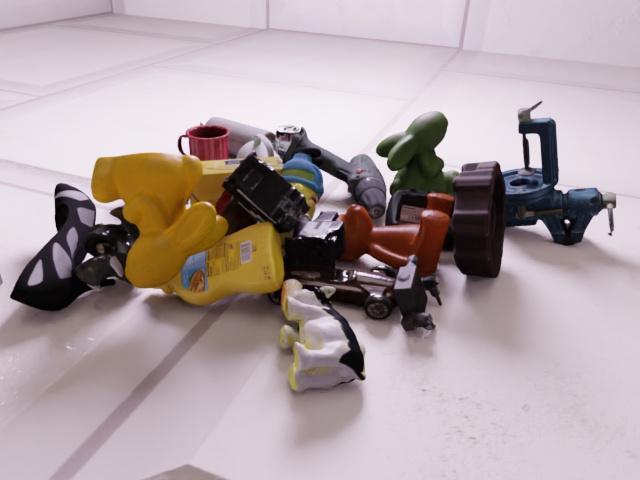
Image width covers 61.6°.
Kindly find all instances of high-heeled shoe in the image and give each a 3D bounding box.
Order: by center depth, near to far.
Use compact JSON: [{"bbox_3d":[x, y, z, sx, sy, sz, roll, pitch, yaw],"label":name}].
[{"bbox_3d":[-0.394,0.001,0.773,0.145,0.086,0.249,-1,43,-48],"label":"high-heeled shoe"}]

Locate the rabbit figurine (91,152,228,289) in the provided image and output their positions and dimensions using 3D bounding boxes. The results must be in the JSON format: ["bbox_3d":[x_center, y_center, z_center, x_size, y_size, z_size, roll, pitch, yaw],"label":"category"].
[{"bbox_3d":[-0.207,-0.022,0.711,0.162,0.173,0.122,0,-13,3],"label":"rabbit figurine"}]

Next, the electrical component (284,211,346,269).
[{"bbox_3d":[-0.002,-0.002,0.778,0.075,0.047,0.119,1,21,11],"label":"electrical component"}]

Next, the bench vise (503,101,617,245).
[{"bbox_3d":[0.379,-0.107,0.910,0.224,0.240,0.129,4,30,36],"label":"bench vise"}]

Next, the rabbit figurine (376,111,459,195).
[{"bbox_3d":[0.191,-0.169,1.051,0.159,0.170,0.121,-5,30,-15],"label":"rabbit figurine"}]

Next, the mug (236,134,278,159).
[{"bbox_3d":[-0.106,-0.149,1.069,0.081,0.109,0.107,-15,47,-34],"label":"mug"}]

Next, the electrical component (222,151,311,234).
[{"bbox_3d":[-0.081,-0.065,0.779,0.058,0.115,0.134,-48,13,-10],"label":"electrical component"}]

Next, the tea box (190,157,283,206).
[{"bbox_3d":[-0.149,-0.090,0.965,0.170,0.098,0.068,-7,31,-12],"label":"tea box"}]

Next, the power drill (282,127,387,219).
[{"bbox_3d":[0.033,-0.132,1.022,0.207,0.086,0.232,20,25,-3],"label":"power drill"}]

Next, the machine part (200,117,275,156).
[{"bbox_3d":[-0.181,-0.226,1.219,0.244,0.079,0.079,20,34,30],"label":"machine part"}]

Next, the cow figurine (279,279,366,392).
[{"bbox_3d":[0.001,0.106,0.660,0.098,0.068,0.167,2,34,-13],"label":"cow figurine"}]

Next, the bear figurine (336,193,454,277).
[{"bbox_3d":[0.095,-0.018,0.830,0.196,0.131,0.120,17,28,14],"label":"bear figurine"}]

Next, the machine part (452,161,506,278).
[{"bbox_3d":[0.241,-0.029,0.807,0.056,0.179,0.179,2,27,27],"label":"machine part"}]

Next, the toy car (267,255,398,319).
[{"bbox_3d":[0.017,0.060,0.763,0.202,0.053,0.089,9,34,9],"label":"toy car"}]

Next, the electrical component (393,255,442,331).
[{"bbox_3d":[0.134,0.076,0.726,0.045,0.078,0.102,-6,26,25],"label":"electrical component"}]

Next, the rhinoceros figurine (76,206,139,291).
[{"bbox_3d":[-0.278,0.012,0.779,0.073,0.112,0.190,-27,4,23],"label":"rhinoceros figurine"}]

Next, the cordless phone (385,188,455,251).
[{"bbox_3d":[0.194,-0.055,0.962,0.147,0.088,0.184,9,20,6],"label":"cordless phone"}]

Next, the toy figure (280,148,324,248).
[{"bbox_3d":[-0.043,-0.070,0.903,0.089,0.082,0.180,-6,60,31],"label":"toy figure"}]

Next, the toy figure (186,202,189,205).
[{"bbox_3d":[-0.298,-0.071,0.961,0.155,0.064,0.057,24,7,38],"label":"toy figure"}]
